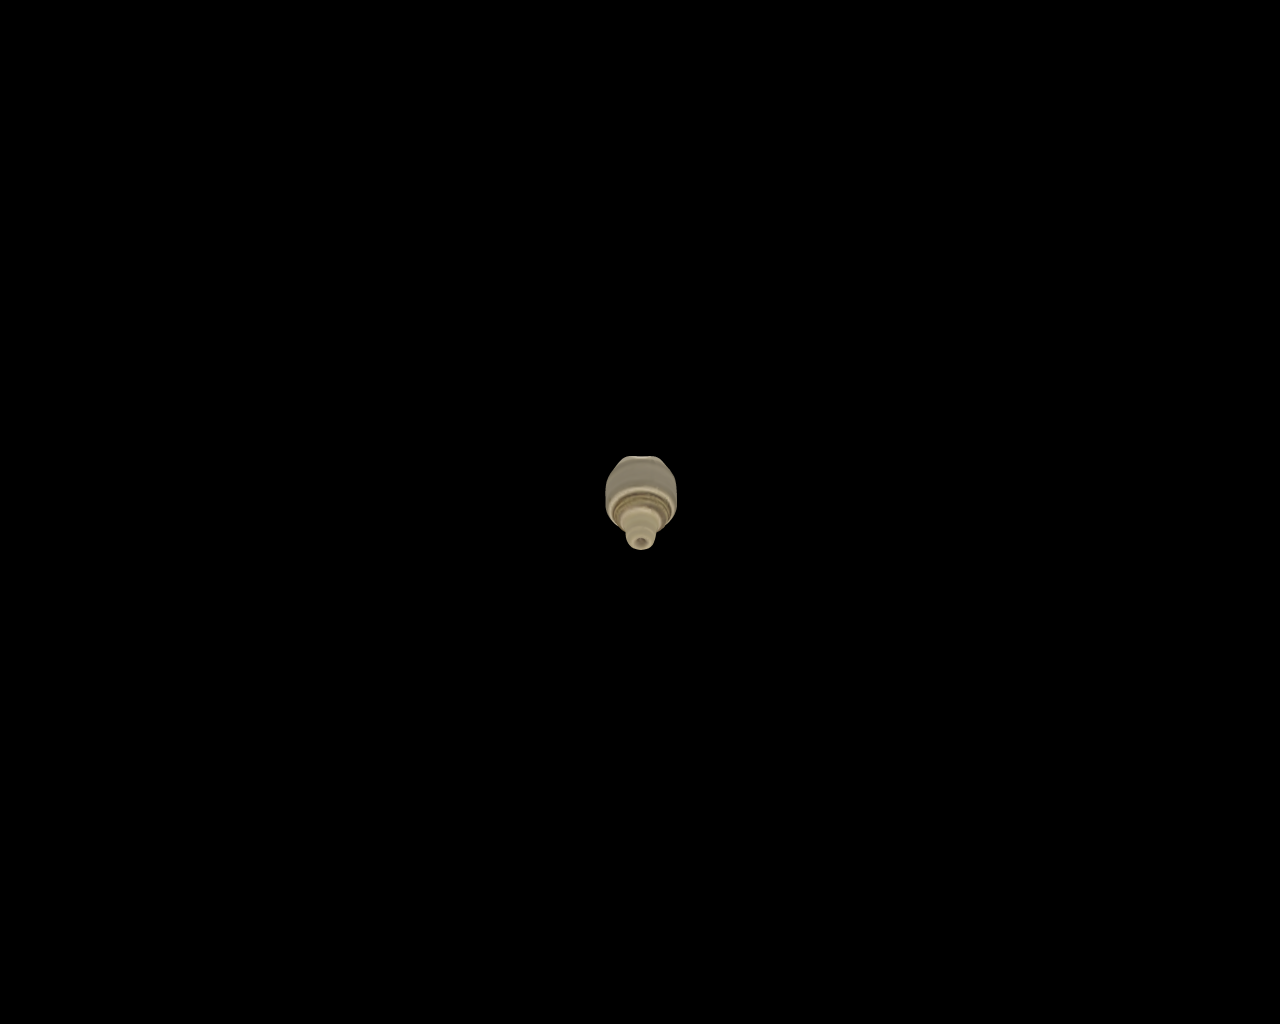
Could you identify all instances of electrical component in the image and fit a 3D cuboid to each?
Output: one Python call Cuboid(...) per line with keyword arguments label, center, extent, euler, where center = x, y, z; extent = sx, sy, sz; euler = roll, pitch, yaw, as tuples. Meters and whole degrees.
Cuboid(label="electrical component", center=(0.001, -0.003, 0.650), extent=(0.043, 0.043, 0.062), euler=(0, 44, 0))
